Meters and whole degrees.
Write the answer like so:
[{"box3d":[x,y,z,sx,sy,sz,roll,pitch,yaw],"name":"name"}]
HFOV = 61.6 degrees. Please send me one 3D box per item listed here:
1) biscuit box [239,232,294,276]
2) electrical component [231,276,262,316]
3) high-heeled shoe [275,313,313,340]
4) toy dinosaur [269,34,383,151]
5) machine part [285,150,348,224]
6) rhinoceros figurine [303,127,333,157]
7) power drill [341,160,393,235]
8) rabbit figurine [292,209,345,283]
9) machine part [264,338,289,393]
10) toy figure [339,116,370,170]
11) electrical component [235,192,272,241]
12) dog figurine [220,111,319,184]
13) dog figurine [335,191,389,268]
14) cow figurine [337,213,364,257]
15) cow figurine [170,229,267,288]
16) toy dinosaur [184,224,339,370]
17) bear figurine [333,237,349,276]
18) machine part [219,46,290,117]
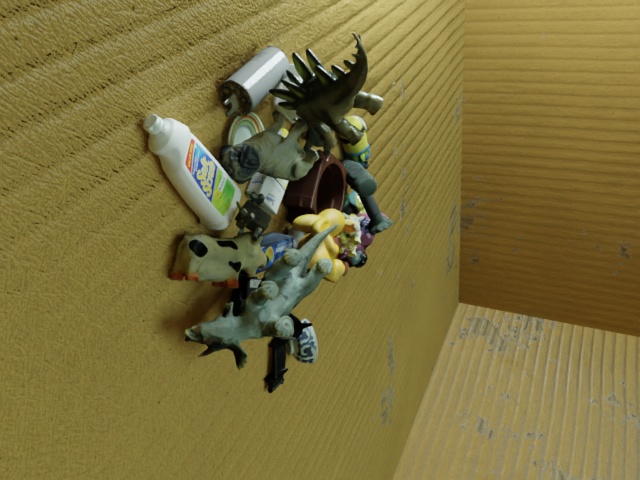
[{"box3d":[-0.131,0.030,1.225,0.202,0.063,0.059,-22,119,-62],"name":"biscuit box"},{"box3d":[-0.139,0.146,1.185,0.115,0.058,0.134,8,83,-32],"name":"electrical component"},{"box3d":[-0.133,0.199,1.314,0.248,0.145,0.086,19,66,-36],"name":"high-heeled shoe"},{"box3d":[0.013,-0.275,1.048,0.198,0.472,0.105,29,76,-19],"name":"toy dinosaur"},{"box3d":[-0.008,-0.120,1.413,0.201,0.087,0.201,35,67,-65],"name":"machine part"},{"box3d":[0.000,-0.293,1.356,0.190,0.073,0.112,-83,179,-46],"name":"rhinoceros figurine"},{"box3d":[0.130,-0.128,1.545,0.232,0.086,0.207,-125,-166,-72],"name":"power drill"},{"box3d":[-0.003,-0.004,1.299,0.162,0.122,0.173,42,72,-49],"name":"rabbit figurine"},{"box3d":[-0.111,0.323,1.400,0.084,0.039,0.138,-16,113,-59],"name":"machine part"},{"box3d":[0.104,-0.284,1.604,0.179,0.082,0.089,79,31,-42],"name":"toy figure"},{"box3d":[-0.131,-0.051,1.047,0.045,0.078,0.102,-49,-174,30],"name":"electrical component"},{"box3d":[-0.112,-0.154,1.115,0.190,0.121,0.172,-43,128,-25],"name":"dog figurine"},{"box3d":[0.099,-0.023,1.651,0.219,0.108,0.191,-45,98,-20],"name":"dog figurine"},{"box3d":[0.087,-0.029,1.489,0.167,0.068,0.098,99,8,-62],"name":"cow figurine"},{"box3d":[-0.186,0.029,1.045,0.195,0.086,0.127,13,83,-45],"name":"cow figurine"},{"box3d":[-0.096,0.117,1.101,0.131,0.192,0.405,53,44,-6],"name":"toy dinosaur"},{"box3d":[-0.020,0.086,1.413,0.196,0.132,0.120,-55,135,-53],"name":"bear figurine"},{"box3d":[-0.130,-0.324,1.091,0.243,0.079,0.079,-57,146,-40],"name":"machine part"}]
